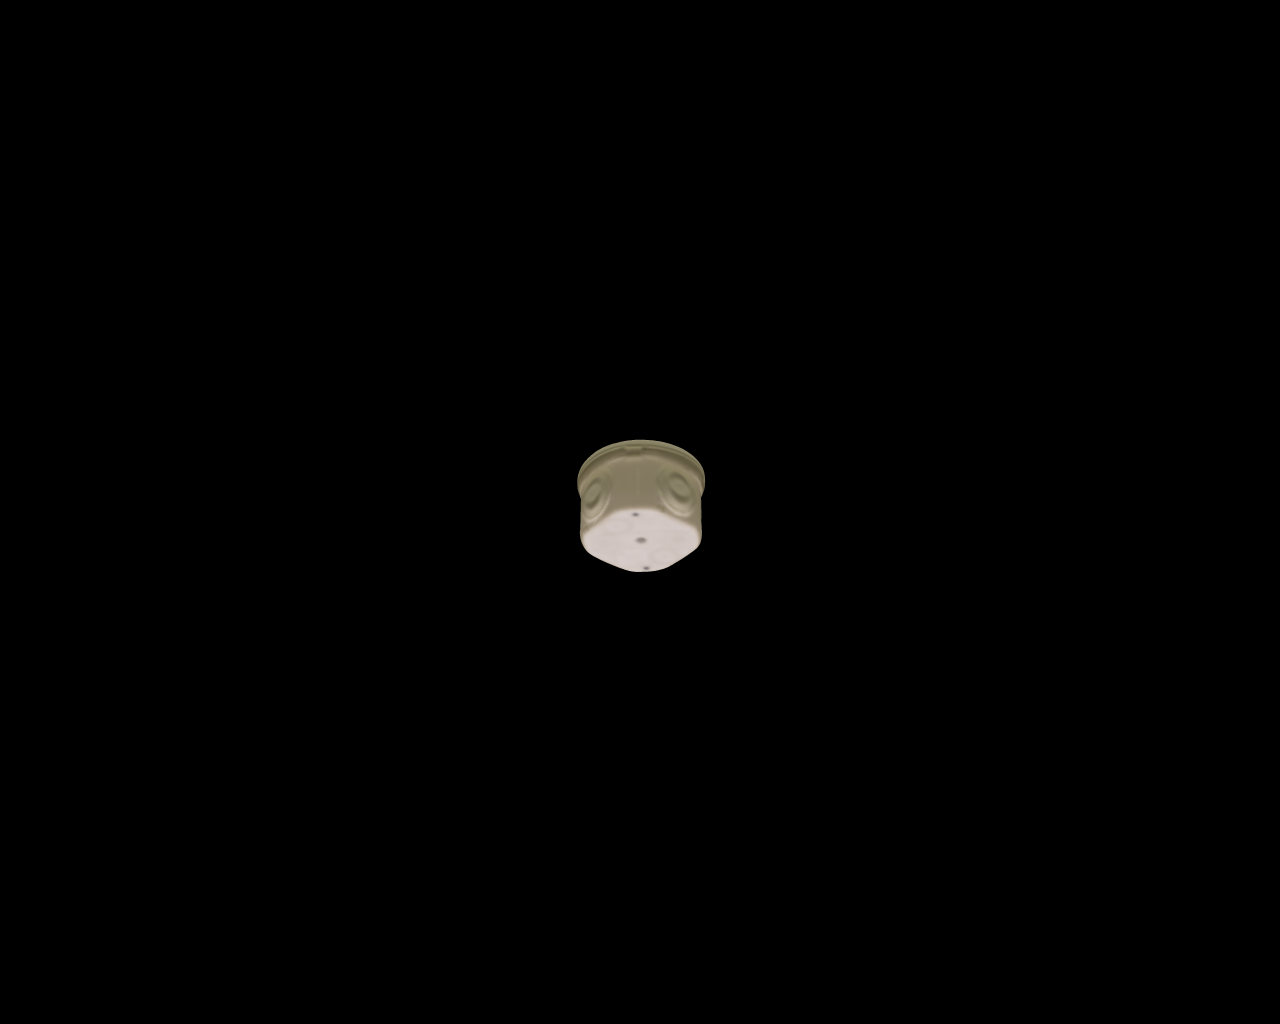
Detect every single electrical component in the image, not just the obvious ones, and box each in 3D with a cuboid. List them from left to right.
[{"bbox_3d":[0.001,-0.003,0.650,0.080,0.051,0.080,0,-34,0],"label":"electrical component"}]
